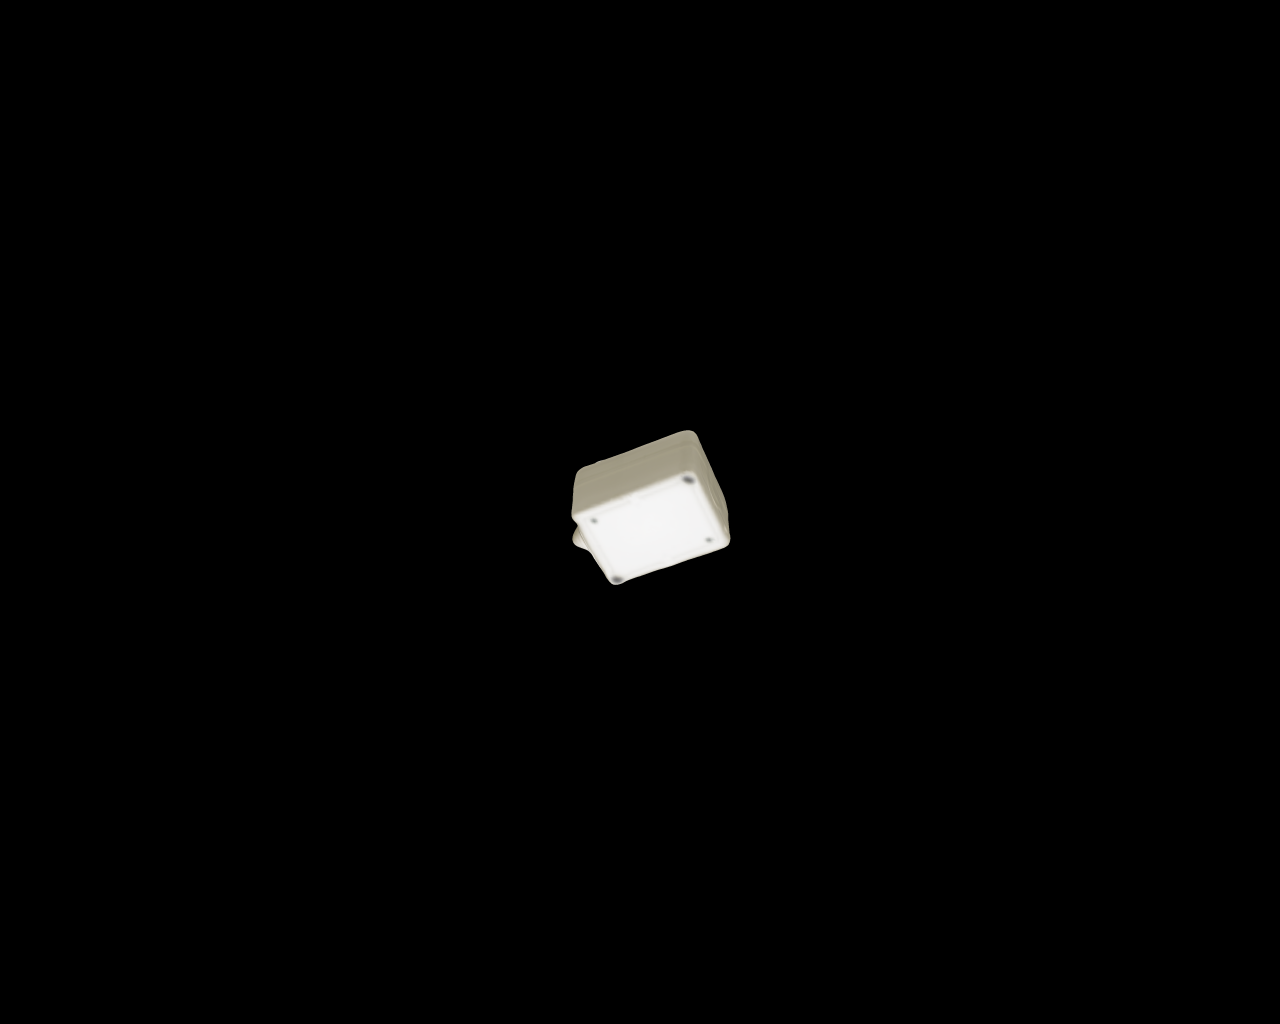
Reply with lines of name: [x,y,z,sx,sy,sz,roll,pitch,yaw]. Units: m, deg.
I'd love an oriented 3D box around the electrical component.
electrical component: [0.001,-0.003,0.650,0.096,0.061,0.061,-20,31,13]
